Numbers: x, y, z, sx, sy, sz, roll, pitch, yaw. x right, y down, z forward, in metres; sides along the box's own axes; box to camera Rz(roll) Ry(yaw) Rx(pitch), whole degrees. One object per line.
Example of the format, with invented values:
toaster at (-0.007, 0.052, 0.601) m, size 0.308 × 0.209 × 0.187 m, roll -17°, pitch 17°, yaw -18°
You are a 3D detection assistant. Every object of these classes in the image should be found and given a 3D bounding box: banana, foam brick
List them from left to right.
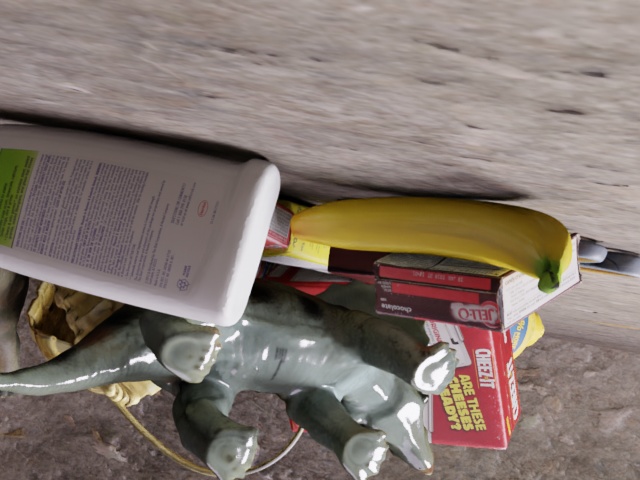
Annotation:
foam brick at (0.050, 0.005, 0.738) m, size 0.053 × 0.051 × 0.078 m, roll 3°, pitch 171°, yaw 37°
banana at (0.071, -0.005, 0.616) m, size 0.069 × 0.037 × 0.198 m, roll -7°, pitch -168°, yaw -44°

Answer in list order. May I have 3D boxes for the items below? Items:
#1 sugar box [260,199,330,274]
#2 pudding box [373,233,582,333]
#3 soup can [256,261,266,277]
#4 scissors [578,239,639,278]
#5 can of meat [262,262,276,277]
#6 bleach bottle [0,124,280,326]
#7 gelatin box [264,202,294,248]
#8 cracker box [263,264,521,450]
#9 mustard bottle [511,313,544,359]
sugar box at (-0.006, 0.001, 0.851) m, size 0.094 × 0.048 × 0.175 m, roll 7°, pitch 177°, yaw 38°
pudding box at (0.100, 0.021, 0.669) m, size 0.090 × 0.039 × 0.113 m, roll 8°, pitch -160°, yaw 37°
soup can at (-0.096, 0.017, 1.083) m, size 0.068 × 0.068 × 0.102 m, roll 10°, pitch 174°, yaw 8°
scissors at (0.131, 0.005, 0.774) m, size 0.202 × 0.016 × 0.096 m, roll 8°, pitch 173°, yaw 27°
can of meat at (-0.083, 0.051, 1.169) m, size 0.084 × 0.102 × 0.057 m, roll 19°, pitch -174°, yaw 21°
bleach bottle at (-0.157, -0.028, 0.627) m, size 0.251 × 0.102 × 0.068 m, roll 16°, pitch 176°, yaw 6°
gelatin box at (-0.072, -0.018, 0.734) m, size 0.073 × 0.030 × 0.089 m, roll -2°, pitch 159°, yaw 37°
cracker box at (0.065, 0.098, 0.974) m, size 0.214 × 0.164 × 0.072 m, roll -1°, pitch -155°, yaw 25°
mustard bottle at (0.164, 0.079, 1.079) m, size 0.191 × 0.096 × 0.058 m, roll 15°, pitch 173°, yaw -42°
